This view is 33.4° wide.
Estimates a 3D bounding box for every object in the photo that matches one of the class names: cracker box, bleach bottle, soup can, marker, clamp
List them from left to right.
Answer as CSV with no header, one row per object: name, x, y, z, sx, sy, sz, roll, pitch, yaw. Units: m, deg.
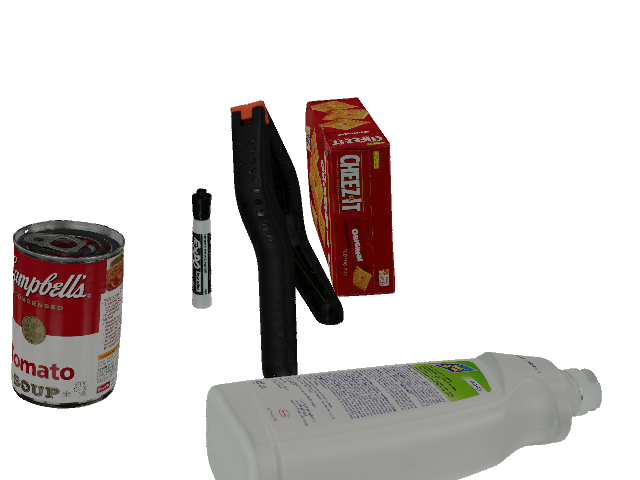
soup can,-0.161,0.046,0.675,0.068,0.102,0.068,6,19,-2
marker,-0.115,0.008,1.028,0.020,0.121,0.020,2,23,-1
clamp,-0.028,-0.004,0.834,0.036,0.210,0.164,-11,4,16
cracker box,0.030,-0.054,1.176,0.072,0.164,0.214,-5,21,-4
bleach bottle,0.063,0.113,0.650,0.250,0.068,0.103,-6,22,-20
